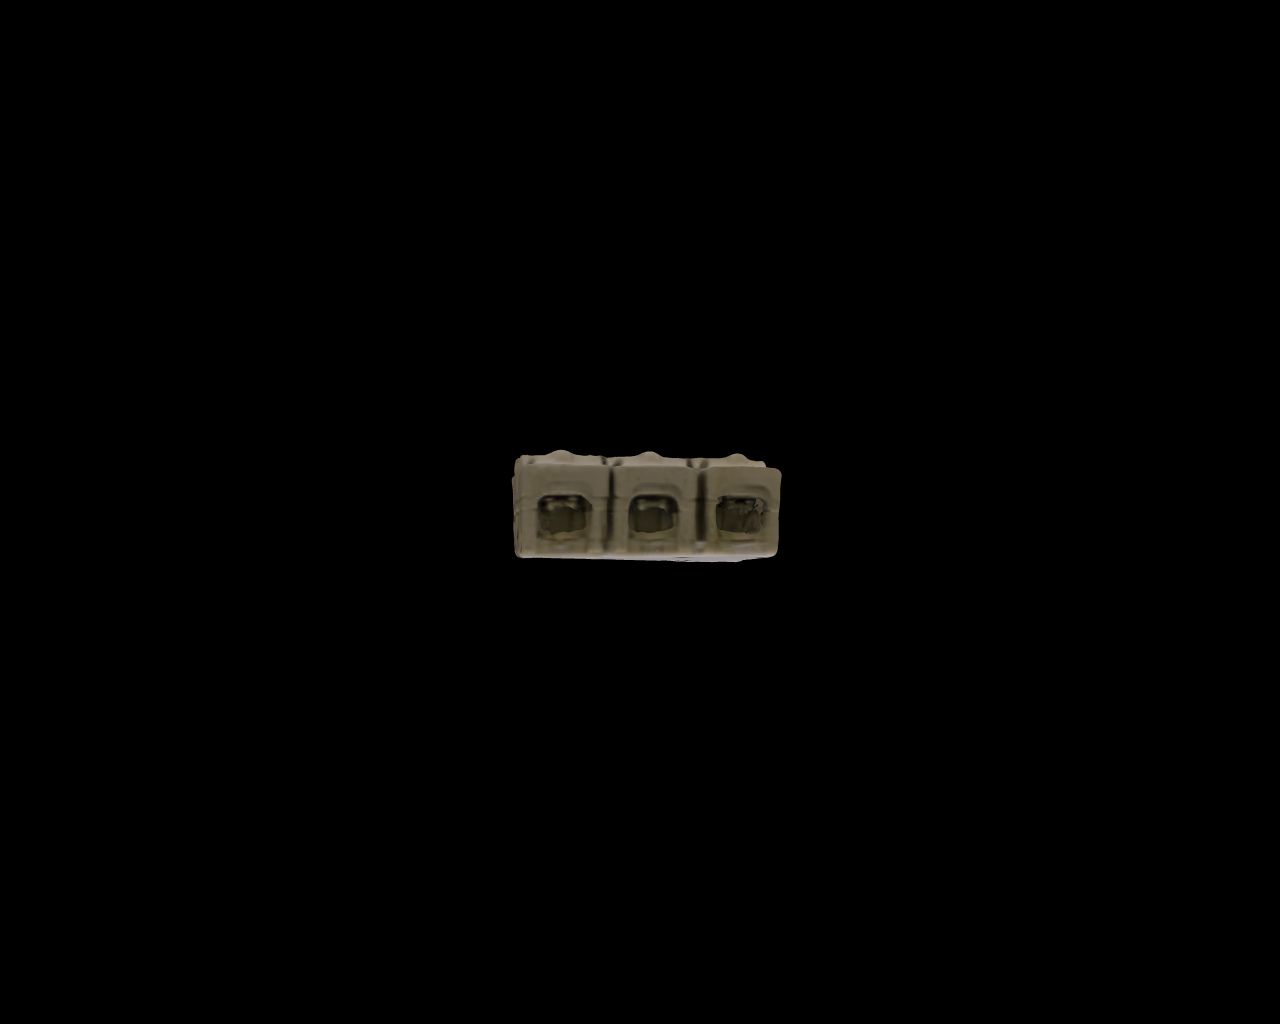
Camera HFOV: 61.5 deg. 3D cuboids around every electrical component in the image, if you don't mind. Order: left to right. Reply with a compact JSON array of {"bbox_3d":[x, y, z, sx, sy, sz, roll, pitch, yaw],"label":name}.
[{"bbox_3d":[0.001,-0.003,0.650,0.150,0.061,0.089,1,-4,-11],"label":"electrical component"}]
